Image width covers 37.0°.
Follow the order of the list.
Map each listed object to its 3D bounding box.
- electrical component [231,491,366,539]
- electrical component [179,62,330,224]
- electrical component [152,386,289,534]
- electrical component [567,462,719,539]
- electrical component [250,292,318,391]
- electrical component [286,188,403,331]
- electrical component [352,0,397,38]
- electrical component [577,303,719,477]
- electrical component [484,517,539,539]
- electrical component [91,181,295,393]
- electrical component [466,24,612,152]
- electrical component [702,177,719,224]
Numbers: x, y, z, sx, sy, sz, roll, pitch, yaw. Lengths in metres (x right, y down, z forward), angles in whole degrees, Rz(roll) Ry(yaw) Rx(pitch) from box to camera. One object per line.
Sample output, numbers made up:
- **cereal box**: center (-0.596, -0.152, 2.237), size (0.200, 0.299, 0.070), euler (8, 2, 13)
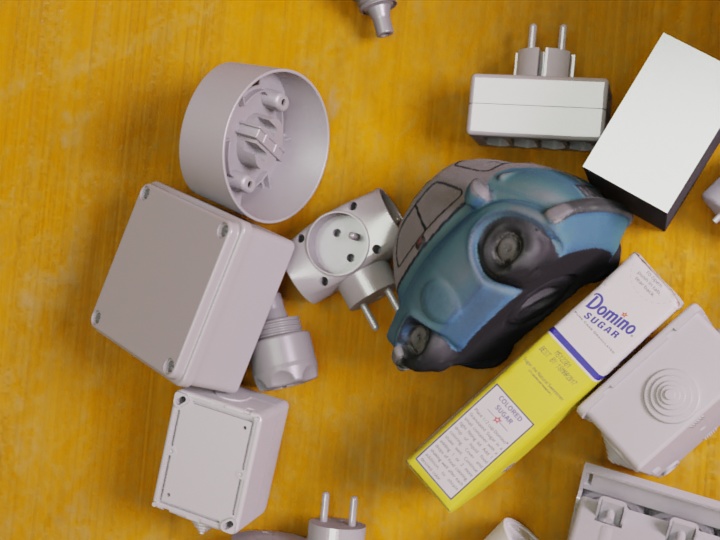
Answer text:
- **electrical component**: center (-0.016, 0.179, 0.684), size (0.138, 0.052, 0.073), euler (5, 88, 16)
- **electrical component**: center (-0.069, -0.084, 0.695), size (0.064, 0.099, 0.099), euler (18, 91, 22)
- **electrical component**: center (-0.091, 0.126, 0.707), size (0.062, 0.061, 0.096), euler (15, 98, 16)
- **electrical component**: center (0.181, 0.165, 0.619), size (0.121, 0.063, 0.078), euler (15, 131, 16)
- **electrical component**: center (-0.054, 0.046, 0.708), size (0.043, 0.043, 0.062), euler (-16, 82, 14)
- **electrical component**: center (0.000, 0.000, 0.696), size (0.077, 0.044, 0.079), euler (-31, 79, 12)
- **electrical component**: center (0.009, -0.184, 0.710), size (0.035, 0.035, 0.061), euler (-15, 85, 14)
- **electrical component**: center (0.180, 0.073, 0.615), size (0.100, 0.100, 0.048), euler (-44, 64, 8)
- **electrical component**: center (0.090, 0.187, 0.655), size (0.047, 0.055, 0.055), euler (-45, 77, 12)
- **electrical component**: center (-0.111, 0.010, 0.699), size (0.109, 0.056, 0.108), euler (24, 94, 43)
- **electrical component**: center (0.114, -0.116, 0.670), size (0.083, 0.047, 0.075), euler (5, 89, 16)
- **electrical component**: center (0.240, -0.053, 0.636), size (0.078, 0.040, 0.040), euler (-46, 77, 8)
